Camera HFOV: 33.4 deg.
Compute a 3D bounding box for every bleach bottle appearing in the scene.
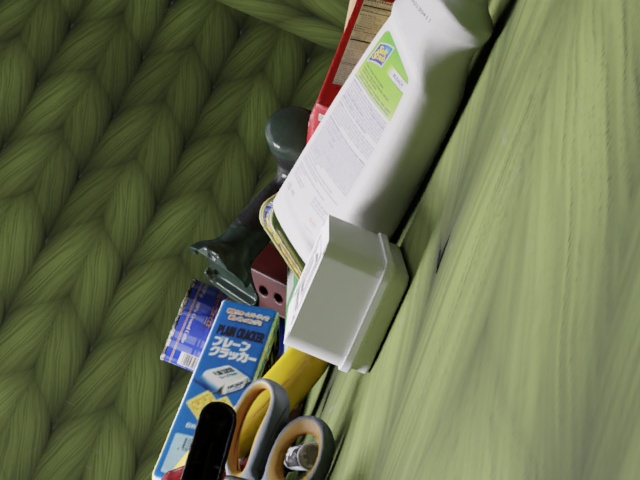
[{"bbox_3d":[0.057,-0.090,0.776,0.251,0.067,0.103,-58,48,31],"label":"bleach bottle"}]

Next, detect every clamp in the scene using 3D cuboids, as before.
[{"bbox_3d":[-0.091,0.211,0.653,0.164,0.036,0.210,-62,-15,-67],"label":"clamp"}]

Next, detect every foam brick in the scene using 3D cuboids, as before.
[{"bbox_3d":[-0.048,0.046,1.213,0.051,0.078,0.053,-38,-40,-39],"label":"foam brick"}]

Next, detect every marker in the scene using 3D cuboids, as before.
[{"bbox_3d":[-0.014,0.156,0.761,0.121,0.020,0.020,129,163,-74],"label":"marker"}]

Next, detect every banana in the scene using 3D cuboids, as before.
[{"bbox_3d":[-0.045,0.134,0.875,0.197,0.037,0.070,-46,4,-12],"label":"banana"}]

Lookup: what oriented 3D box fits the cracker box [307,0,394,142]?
[{"bbox_3d":[0.045,-0.137,1.010,0.164,0.072,0.213,97,-171,-53],"label":"cracker box"}]

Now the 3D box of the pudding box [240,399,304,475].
[{"bbox_3d":[-0.051,0.187,0.935,0.113,0.039,0.090,-70,4,-58],"label":"pudding box"}]

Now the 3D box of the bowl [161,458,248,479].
[{"bbox_3d":[-0.110,0.225,0.791,0.162,0.055,0.162,-62,5,9],"label":"bowl"}]

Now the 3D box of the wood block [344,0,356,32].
[{"bbox_3d":[0.091,-0.289,1.070,0.206,0.091,0.090,101,-170,-60],"label":"wood block"}]

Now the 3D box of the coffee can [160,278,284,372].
[{"bbox_3d":[-0.102,0.118,1.241,0.103,0.140,0.103,-159,92,-86],"label":"coffee can"}]

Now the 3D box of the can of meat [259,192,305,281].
[{"bbox_3d":[-0.006,0.001,0.930,0.057,0.102,0.084,-33,6,-4],"label":"can of meat"}]

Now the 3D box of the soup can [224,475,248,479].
[{"bbox_3d":[-0.041,0.188,0.580,0.068,0.068,0.102,124,168,-71],"label":"soup can"}]

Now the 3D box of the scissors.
[{"bbox_3d":[-0.043,0.191,0.691,0.096,0.016,0.202,1,75,40],"label":"scissors"}]
